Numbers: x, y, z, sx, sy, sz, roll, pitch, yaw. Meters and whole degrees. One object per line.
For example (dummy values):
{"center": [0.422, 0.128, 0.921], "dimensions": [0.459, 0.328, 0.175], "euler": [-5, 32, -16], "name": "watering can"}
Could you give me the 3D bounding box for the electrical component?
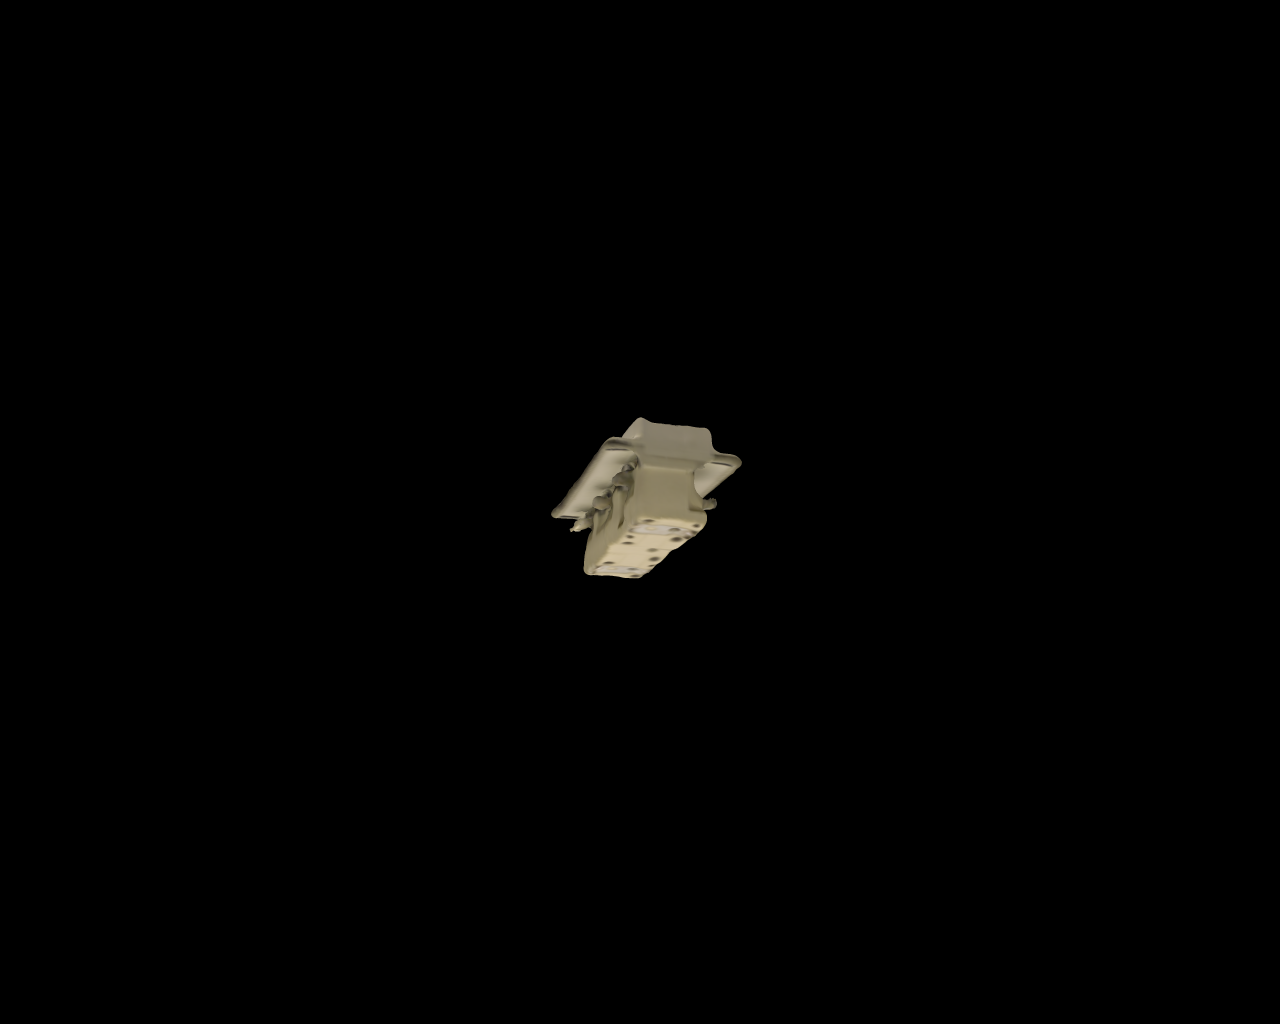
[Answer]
{"center": [0.001, -0.003, 0.650], "dimensions": [0.079, 0.063, 0.121], "euler": [7, -21, -18], "name": "electrical component"}
